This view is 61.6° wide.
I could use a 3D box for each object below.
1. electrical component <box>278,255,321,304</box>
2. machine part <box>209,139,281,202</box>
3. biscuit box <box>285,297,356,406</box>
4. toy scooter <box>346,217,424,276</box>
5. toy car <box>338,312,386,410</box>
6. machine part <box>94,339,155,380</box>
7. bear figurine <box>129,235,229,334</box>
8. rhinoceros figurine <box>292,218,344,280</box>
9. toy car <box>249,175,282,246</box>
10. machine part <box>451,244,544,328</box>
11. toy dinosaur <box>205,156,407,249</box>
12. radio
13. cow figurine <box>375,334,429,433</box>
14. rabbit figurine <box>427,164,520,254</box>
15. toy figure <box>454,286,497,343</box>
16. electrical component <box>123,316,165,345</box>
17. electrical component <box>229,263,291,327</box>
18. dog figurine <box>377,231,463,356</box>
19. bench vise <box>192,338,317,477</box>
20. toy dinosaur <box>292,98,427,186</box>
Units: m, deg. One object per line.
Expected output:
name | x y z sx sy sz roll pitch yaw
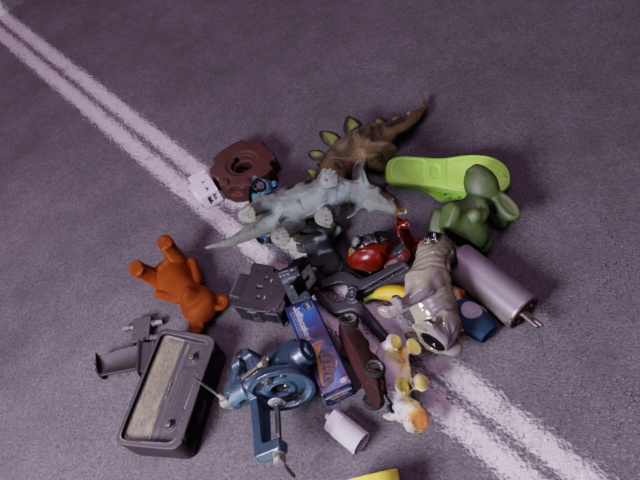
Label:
electrical component | -0.045 0.085 1.051 0.048 0.074 0.119 -20 15 25
machine part | -0.190 -0.179 1.357 0.179 0.056 0.179 -7 52 9
biscuit box | -0.002 0.207 1.026 0.063 0.059 0.203 -25 52 -4
toy scooter | 0.137 0.008 1.088 0.184 0.135 0.075 -9 55 9
toy car | 0.077 0.210 0.951 0.053 0.089 0.202 -7 27 -14
machine part | -0.397 0.251 1.107 0.139 0.039 0.084 -10 63 6
bear figurine | -0.295 0.100 1.139 0.120 0.131 0.196 -43 50 -8
rhinoceros figurine | -0.002 -0.004 1.170 0.112 0.073 0.190 -18 52 3
toy car | -0.107 -0.071 1.231 0.103 0.109 0.162 -9 60 -13
machine part | 0.322 0.085 1.023 0.079 0.079 0.243 -37 53 -13
toy dinosaur | -0.033 -0.071 1.111 0.405 0.192 0.131 -13 96 20
radio | -0.276 0.291 1.025 0.131 0.073 0.229 3 56 16
cow figurine | 0.137 0.258 0.941 0.068 0.098 0.167 11 54 -24
rabbit figurine | 0.322 -0.069 1.089 0.159 0.121 0.170 23 81 3
toy figure | 0.266 0.128 1.020 0.064 0.057 0.155 -7 40 -39
electrical component | -0.380 0.197 1.153 0.094 0.021 0.063 -10 54 7
electrical component | -0.118 0.113 1.126 0.134 0.058 0.115 8 55 19
dog figurine | 0.223 0.093 0.978 0.172 0.121 0.190 45 66 -4
bench vise | -0.097 0.284 0.935 0.224 0.128 0.241 -26 40 13
toy dinosaur | 0.107 -0.221 1.284 0.471 0.104 0.199 -28 48 -18
